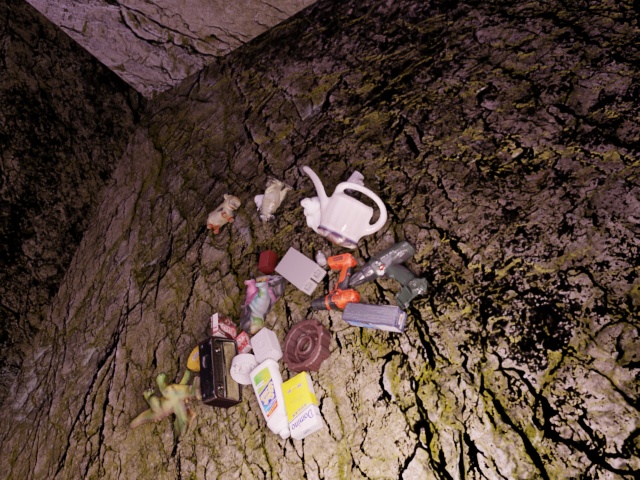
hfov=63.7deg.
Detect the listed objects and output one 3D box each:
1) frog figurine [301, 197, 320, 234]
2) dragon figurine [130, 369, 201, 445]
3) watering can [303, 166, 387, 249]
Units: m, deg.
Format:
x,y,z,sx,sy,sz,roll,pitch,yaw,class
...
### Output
x,y,z,sx,sy,sz,roll,pitch,yaw,class
0.006,-0.095,1.893,0.136,0.157,0.125,-18,51,30,frog figurine
-0.549,0.631,1.885,0.407,0.121,0.247,-52,46,11,dragon figurine
0.058,-0.108,1.806,0.349,0.103,0.225,26,88,10,watering can
